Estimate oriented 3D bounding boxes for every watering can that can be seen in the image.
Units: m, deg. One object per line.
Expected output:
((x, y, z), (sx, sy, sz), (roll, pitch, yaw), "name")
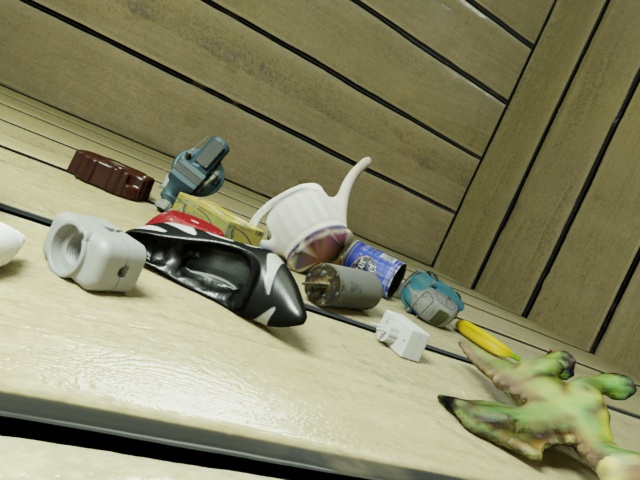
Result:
((0.004, -0.058, 1.157), (0.229, 0.348, 0.102), (57, -7, 39), "watering can")

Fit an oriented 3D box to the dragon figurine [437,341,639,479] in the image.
((0.260, 0.206, 0.667), (0.242, 0.122, 0.412), (12, 2, -33), "dragon figurine")
